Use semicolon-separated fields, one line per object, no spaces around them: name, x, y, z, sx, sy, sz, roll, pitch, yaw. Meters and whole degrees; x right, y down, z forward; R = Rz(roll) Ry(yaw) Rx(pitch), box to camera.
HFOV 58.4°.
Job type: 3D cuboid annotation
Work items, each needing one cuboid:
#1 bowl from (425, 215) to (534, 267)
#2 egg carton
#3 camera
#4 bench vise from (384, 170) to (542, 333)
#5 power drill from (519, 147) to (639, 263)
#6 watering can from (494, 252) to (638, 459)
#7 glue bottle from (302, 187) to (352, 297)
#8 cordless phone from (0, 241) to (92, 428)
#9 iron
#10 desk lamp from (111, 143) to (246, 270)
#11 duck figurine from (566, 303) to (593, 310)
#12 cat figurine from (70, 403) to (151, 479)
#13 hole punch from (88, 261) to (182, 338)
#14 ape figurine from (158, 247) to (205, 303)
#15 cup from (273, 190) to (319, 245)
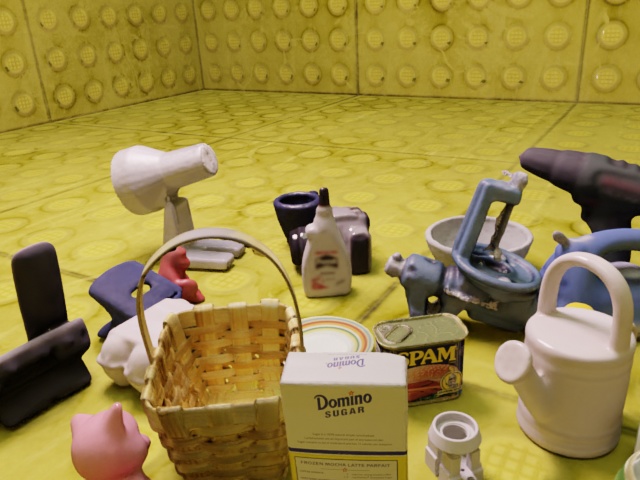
bowl;0.254;0.021;0.925;0.167;0.075;0.167;-3;22;1
egg carton;-0.193;0.131;0.720;0.107;0.069;0.151;10;26;30
camera;0.014;-0.009;0.993;0.137;0.101;0.143;-6;23;-7
bench vise;0.193;0.021;0.740;0.207;0.220;0.121;-5;22;-5
power drill;0.405;-0.028;0.847;0.228;0.208;0.076;9;25;26
watering can;0.247;0.108;0.557;0.100;0.194;0.173;15;29;37
glue bottle;0.008;0.003;0.869;0.078;0.173;0.037;-6;23;-6
cordless phone;-0.349;0.102;0.658;0.093;0.185;0.148;10;26;29
iron;0.412;0.043;0.761;0.258;0.141;0.118;-6;23;-7
desk lamp;-0.249;-0.066;1.016;0.203;0.214;0.118;2;23;13
duck figurine;0.297;0.117;0.669;0.077;0.086;0.105;11;26;31
cat figurine;-0.171;0.199;0.489;0.067;0.118;0.127;-16;25;-28
hole punch;-0.254;0.085;0.812;0.101;0.091;0.109;5;24;18
ape figurine;-0.221;0.051;0.888;0.076;0.092;0.077;-6;23;-6
cup;-0.033;-0.039;1.080;0.091;0.095;0.118;8;25;25
